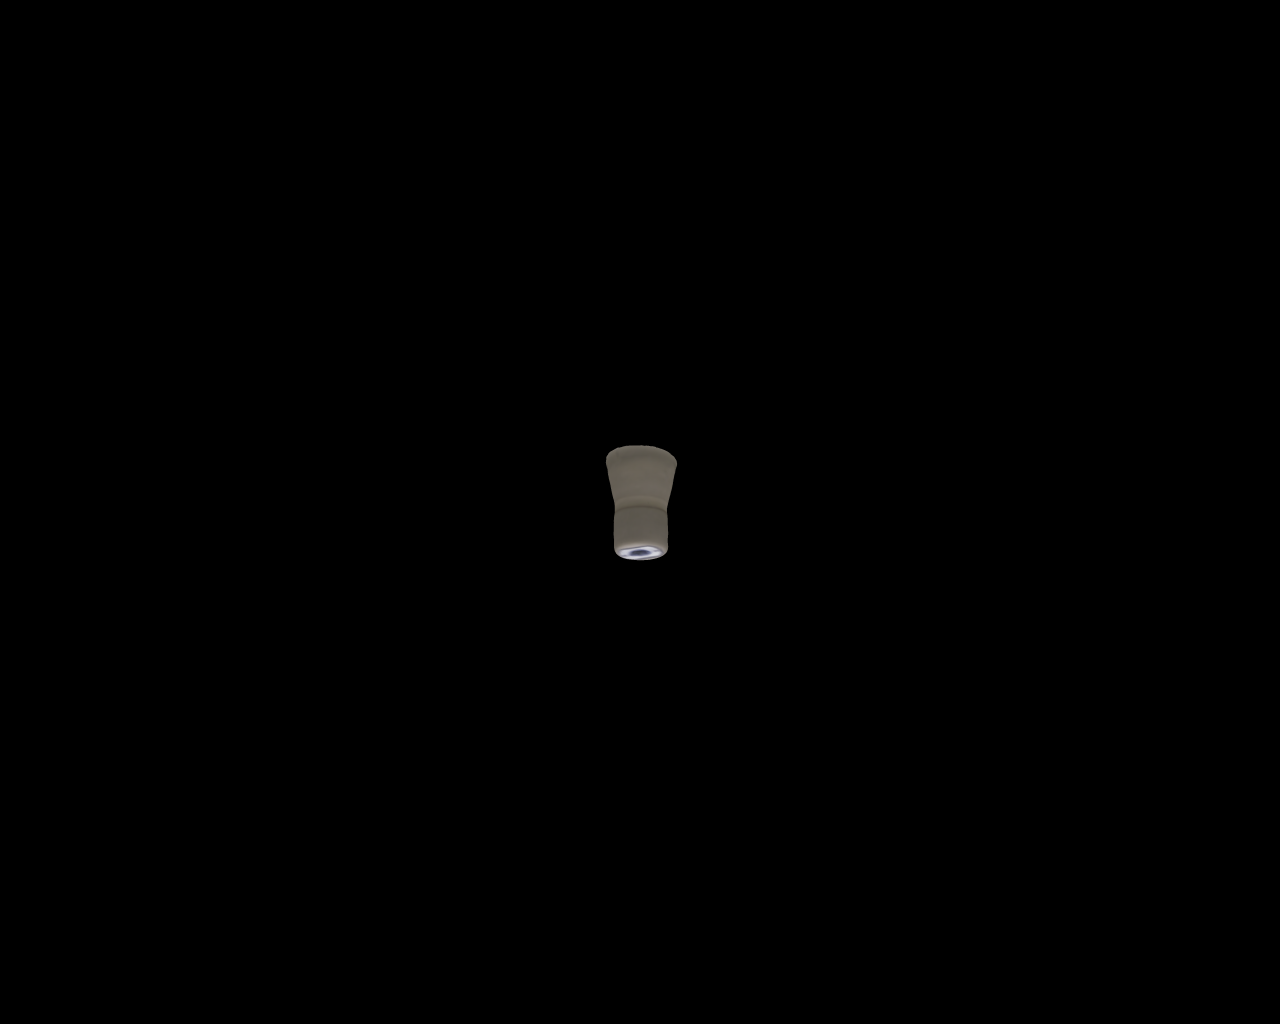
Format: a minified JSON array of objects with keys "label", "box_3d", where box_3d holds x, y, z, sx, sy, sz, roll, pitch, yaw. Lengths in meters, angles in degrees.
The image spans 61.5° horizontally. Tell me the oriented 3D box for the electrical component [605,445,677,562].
[{"label":"electrical component","box_3d":[0.001,-0.003,0.650,0.044,0.065,0.044,0,-22,0]}]
